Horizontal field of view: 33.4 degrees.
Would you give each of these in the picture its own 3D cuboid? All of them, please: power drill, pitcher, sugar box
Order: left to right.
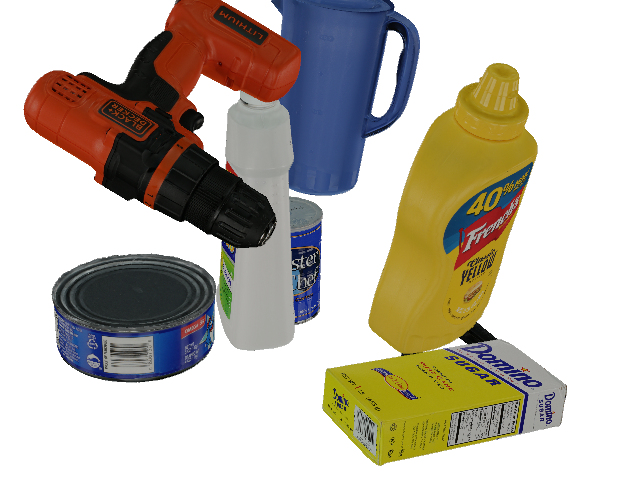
[{"bbox_3d":[-0.084,-0.091,0.748,0.184,0.057,0.187,32,43,2],"label":"power drill"},{"bbox_3d":[0.017,-0.180,1.295,0.144,0.243,0.149,-5,28,-25],"label":"pitcher"},{"bbox_3d":[0.101,0.126,0.864,0.176,0.048,0.093,-9,25,-26],"label":"sugar box"}]

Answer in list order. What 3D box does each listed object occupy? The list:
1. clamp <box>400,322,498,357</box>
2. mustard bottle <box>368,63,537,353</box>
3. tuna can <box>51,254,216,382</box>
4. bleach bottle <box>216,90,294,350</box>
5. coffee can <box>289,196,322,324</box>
[{"bbox_3d":[0.137,0.082,1.152,0.120,0.171,0.039,4,-43,-7],"label":"clamp"},{"bbox_3d":[0.086,-0.022,0.645,0.096,0.192,0.058,-27,53,-35],"label":"mustard bottle"},{"bbox_3d":[-0.098,0.040,0.569,0.086,0.034,0.086,2,25,-1],"label":"tuna can"},{"bbox_3d":[-0.055,-0.030,0.921,0.068,0.251,0.102,-5,35,-12],"label":"bleach bottle"},{"bbox_3d":[-0.050,0.026,1.393,0.103,0.140,0.103,1,25,-1],"label":"coffee can"}]
